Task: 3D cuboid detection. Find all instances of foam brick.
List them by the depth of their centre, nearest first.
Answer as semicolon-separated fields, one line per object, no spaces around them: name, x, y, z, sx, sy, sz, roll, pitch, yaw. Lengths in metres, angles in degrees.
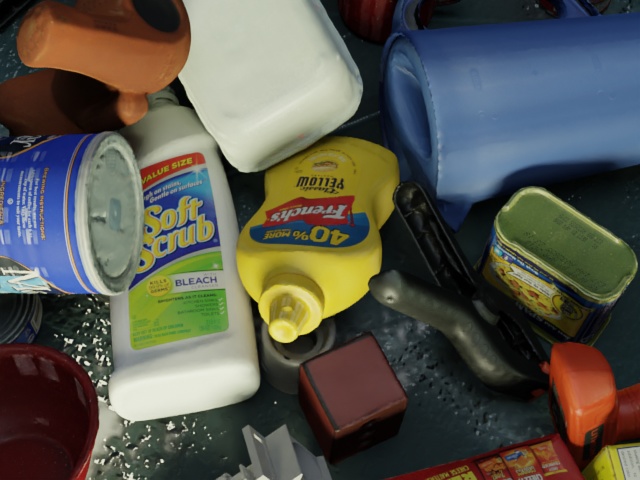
foam brick;0.020;0.104;0.692;0.053;0.078;0.051;-24;66;-12

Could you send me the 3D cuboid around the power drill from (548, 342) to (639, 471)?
power drill;0.240;0.083;0.662;0.187;0.184;0.057;-10;53;3

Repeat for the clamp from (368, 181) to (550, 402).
clamp;0.097;0.038;0.713;0.171;0.039;0.120;42;39;-26

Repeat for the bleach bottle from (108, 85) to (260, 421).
bleach bottle;-0.109;-0.004;0.756;0.102;0.068;0.251;-9;60;-6

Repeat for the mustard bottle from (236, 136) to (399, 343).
mustard bottle;-0.005;0.000;0.717;0.096;0.058;0.191;4;37;10

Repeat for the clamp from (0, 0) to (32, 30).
clamp;-0.204;-0.231;0.889;0.164;0.036;0.210;5;61;1

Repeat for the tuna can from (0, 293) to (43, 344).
tuna can;-0.236;0.049;0.737;0.086;0.034;0.086;1;61;-1

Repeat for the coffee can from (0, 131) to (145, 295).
coffee can;-0.195;-0.016;0.680;0.140;0.103;0.103;0;61;10

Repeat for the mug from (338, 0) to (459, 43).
mug;0.068;-0.214;0.864;0.117;0.081;0.093;2;61;-1

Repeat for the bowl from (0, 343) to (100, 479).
bowl;-0.204;0.142;0.658;0.162;0.055;0.162;-10;43;9

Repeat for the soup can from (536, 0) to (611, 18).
soup can;0.218;-0.236;0.870;0.068;0.102;0.068;1;63;-2

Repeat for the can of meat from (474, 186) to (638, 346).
can of meat;0.161;0.020;0.738;0.102;0.084;0.057;35;66;16

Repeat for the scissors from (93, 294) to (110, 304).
scissors;-0.239;-0.005;0.776;0.096;0.016;0.202;-32;67;-16

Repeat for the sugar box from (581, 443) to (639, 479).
sugar box;0.255;0.152;0.665;0.176;0.093;0.048;-4;62;-4

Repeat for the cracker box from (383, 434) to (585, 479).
cracker box;0.103;0.229;0.599;0.164;0.072;0.214;-12;48;-14

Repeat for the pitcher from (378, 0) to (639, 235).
pitcher;0.169;-0.113;0.784;0.242;0.149;0.145;-10;41;-12
